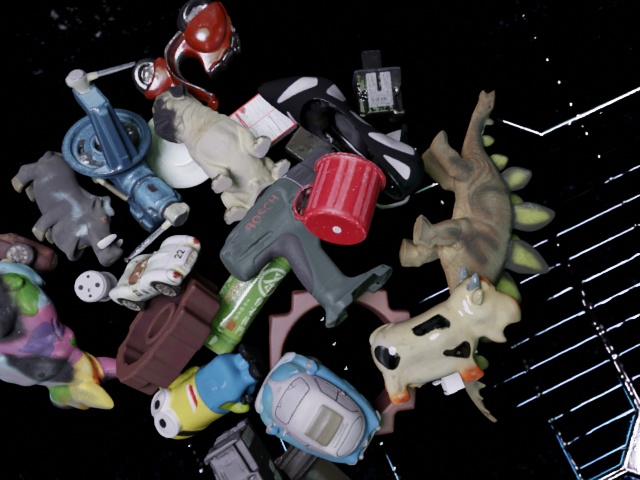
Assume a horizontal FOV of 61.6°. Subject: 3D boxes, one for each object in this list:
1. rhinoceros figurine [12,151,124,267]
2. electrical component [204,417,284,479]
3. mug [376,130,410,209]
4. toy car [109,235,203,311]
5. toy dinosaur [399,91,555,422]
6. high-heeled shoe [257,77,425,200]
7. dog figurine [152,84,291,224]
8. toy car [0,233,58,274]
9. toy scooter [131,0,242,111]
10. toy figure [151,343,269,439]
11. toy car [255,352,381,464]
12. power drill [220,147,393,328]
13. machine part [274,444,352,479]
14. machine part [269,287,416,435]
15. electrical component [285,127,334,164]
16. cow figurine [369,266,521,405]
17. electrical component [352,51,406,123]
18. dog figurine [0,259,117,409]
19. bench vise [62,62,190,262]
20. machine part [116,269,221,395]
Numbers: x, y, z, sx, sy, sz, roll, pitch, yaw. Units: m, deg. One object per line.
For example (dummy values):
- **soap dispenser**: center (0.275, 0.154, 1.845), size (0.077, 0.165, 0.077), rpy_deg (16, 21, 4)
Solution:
- **rhinoceros figurine**: center (-0.364, -0.039, 0.793), size (0.112, 0.073, 0.190), rpy_deg (-33, 84, -15)
- **electrical component**: center (-0.095, 0.325, 0.736), size (0.058, 0.115, 0.134), rpy_deg (-32, 84, -1)
- **mug**: center (0.085, -0.099, 0.803), size (0.107, 0.081, 0.109), rpy_deg (-13, 89, 8)
- **toy car**: center (-0.225, 0.046, 0.730), size (0.056, 0.202, 0.073), rpy_deg (39, 53, -24)
- **toy dinosaur**: center (0.223, 0.007, 0.772), size (0.199, 0.105, 0.471), rpy_deg (12, 81, 0)
- **high-heeled shoe**: center (0.021, -0.133, 0.721), size (0.249, 0.086, 0.145), rpy_deg (15, 52, 1)
- **dog figurine**: center (-0.147, -0.126, 0.786), size (0.121, 0.172, 0.191), rpy_deg (-39, 59, -18)
- **toy car**: center (-0.478, 0.002, 0.774), size (0.202, 0.089, 0.053), rpy_deg (18, 84, 2)
- **toy scooter**: center (-0.181, -0.265, 0.812), size (0.135, 0.075, 0.184), rpy_deg (40, 88, 3)
- **toy figure**: center (-0.151, 0.214, 0.743), size (0.180, 0.082, 0.089), rpy_deg (-34, 129, 10)
- **toy car**: center (-0.003, 0.219, 0.670), size (0.162, 0.103, 0.109), rpy_deg (33, 86, 4)
- **power drill**: center (-0.001, -0.002, 0.721), size (0.232, 0.086, 0.207), rpy_deg (-42, 80, -18)
- **machine part**: center (0.007, 0.340, 0.776), size (0.139, 0.039, 0.084), rpy_deg (43, 80, 4)
- **machine part**: center (0.030, 0.169, 0.768), size (0.201, 0.087, 0.201), rpy_deg (-2, 83, -2)
- **electrical component**: center (-0.008, -0.142, 0.817), size (0.078, 0.045, 0.102), rpy_deg (41, 85, 1)
- **cow figurine**: center (0.158, 0.115, 0.681), size (0.195, 0.085, 0.127), rpy_deg (-21, 96, 5)
- **electrical component**: center (0.088, -0.241, 0.828), size (0.075, 0.048, 0.119), rpy_deg (-2, 86, -2)
- **dog figurine**: center (-0.362, 0.144, 0.730), size (0.219, 0.108, 0.191), rpy_deg (26, 118, -11)
- **bench vise**: center (-0.270, -0.116, 0.722), size (0.129, 0.240, 0.224), rpy_deg (-31, 63, -18)
- **machine part**: center (-0.205, 0.121, 0.728), size (0.056, 0.179, 0.179), rpy_deg (40, 85, -24)
